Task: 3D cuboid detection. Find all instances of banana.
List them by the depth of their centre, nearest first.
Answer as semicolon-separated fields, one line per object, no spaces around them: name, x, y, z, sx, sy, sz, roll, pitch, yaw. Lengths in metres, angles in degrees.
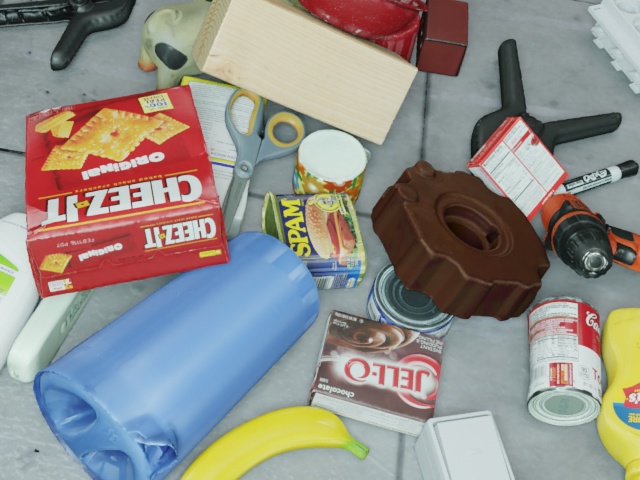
banana;-0.054;0.187;0.906;0.197;0.037;0.070;-20;59;-22

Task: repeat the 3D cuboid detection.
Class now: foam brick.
foam brick;0.143;-0.239;1.251;0.051;0.053;0.078;9;52;-2

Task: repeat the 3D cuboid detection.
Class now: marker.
marker;0.300;-0.065;1.168;0.121;0.020;0.020;-18;58;-21

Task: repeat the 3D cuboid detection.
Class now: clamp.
clamp;0.222;-0.130;1.188;0.164;0.036;0.209;42;60;11
clamp;-0.268;-0.247;1.196;0.171;0.039;0.120;-29;64;-27

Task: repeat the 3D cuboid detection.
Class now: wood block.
wood block;-0.017;-0.184;1.101;0.205;0.091;0.090;20;16;-20

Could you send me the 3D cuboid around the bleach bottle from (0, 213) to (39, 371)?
bleach bottle;-0.297;0.062;0.945;0.102;0.068;0.250;23;51;8

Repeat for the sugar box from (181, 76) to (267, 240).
sugar box;-0.113;-0.085;1.097;0.093;0.048;0.176;11;55;-3

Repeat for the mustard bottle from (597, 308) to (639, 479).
mustard bottle;0.304;0.155;0.978;0.096;0.058;0.191;11;53;6

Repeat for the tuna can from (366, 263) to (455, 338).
tuna can;0.090;0.060;1.029;0.086;0.034;0.086;5;53;-6

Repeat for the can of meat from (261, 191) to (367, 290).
can of meat;-0.007;0.001;1.043;0.083;0.057;0.102;-2;54;-15

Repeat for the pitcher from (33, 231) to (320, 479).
pitcher;-0.120;0.095;0.918;0.149;0.145;0.242;44;54;8

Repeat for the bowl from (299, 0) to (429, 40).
bowl;0.030;-0.254;1.112;0.162;0.055;0.162;24;19;-9

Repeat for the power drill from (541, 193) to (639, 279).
power drill;0.309;0.020;1.029;0.187;0.057;0.184;24;17;-4

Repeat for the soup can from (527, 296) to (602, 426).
soup can;0.226;0.112;0.991;0.068;0.068;0.102;11;53;-2

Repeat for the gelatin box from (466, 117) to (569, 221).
gelatin box;0.206;-0.073;1.114;0.089;0.030;0.073;46;73;-16

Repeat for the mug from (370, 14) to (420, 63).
mug;0.068;-0.238;1.218;0.093;0.081;0.117;9;52;-3

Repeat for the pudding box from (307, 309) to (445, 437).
pudding box;0.052;0.122;0.972;0.113;0.039;0.090;14;52;0

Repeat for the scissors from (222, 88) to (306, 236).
scissors;-0.058;-0.071;1.064;0.096;0.016;0.202;11;54;-20

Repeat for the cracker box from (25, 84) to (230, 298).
cracker box;-0.179;-0.052;0.962;0.164;0.072;0.214;-11;37;-7
